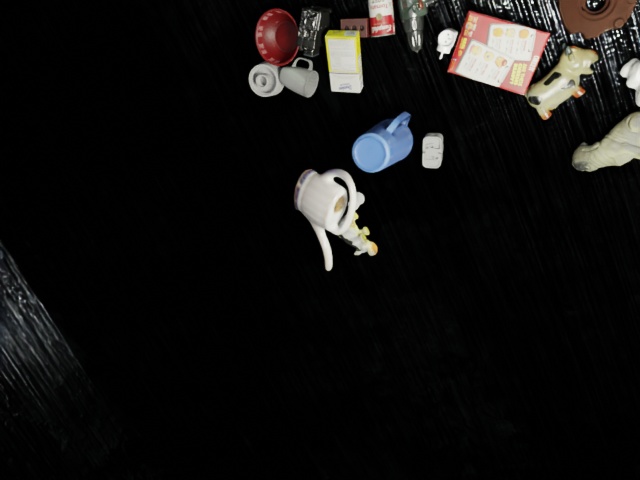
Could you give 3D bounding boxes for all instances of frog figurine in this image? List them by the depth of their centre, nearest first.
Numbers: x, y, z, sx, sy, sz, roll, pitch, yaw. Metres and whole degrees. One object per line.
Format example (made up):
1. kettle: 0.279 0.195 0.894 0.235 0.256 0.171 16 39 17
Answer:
1. frog figurine: 0.819 -0.379 1.272 0.161 0.139 0.120 29 155 38

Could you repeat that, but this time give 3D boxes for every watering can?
1. watering can: 0.005 -0.084 1.672 0.227 0.105 0.341 34 123 29
